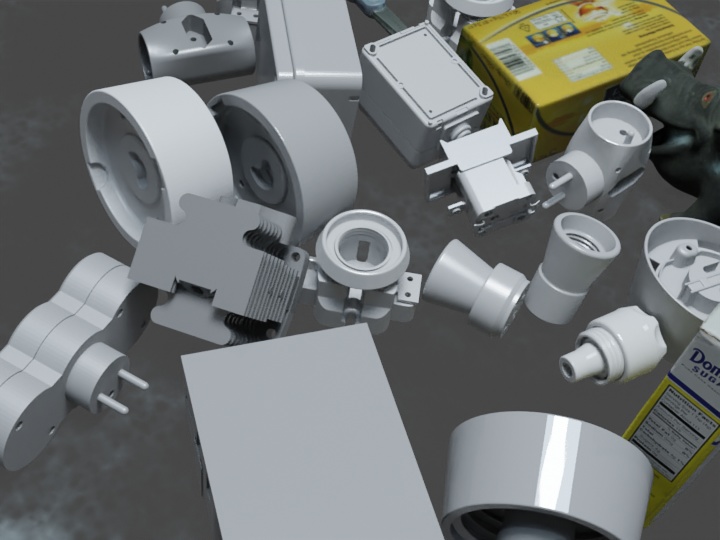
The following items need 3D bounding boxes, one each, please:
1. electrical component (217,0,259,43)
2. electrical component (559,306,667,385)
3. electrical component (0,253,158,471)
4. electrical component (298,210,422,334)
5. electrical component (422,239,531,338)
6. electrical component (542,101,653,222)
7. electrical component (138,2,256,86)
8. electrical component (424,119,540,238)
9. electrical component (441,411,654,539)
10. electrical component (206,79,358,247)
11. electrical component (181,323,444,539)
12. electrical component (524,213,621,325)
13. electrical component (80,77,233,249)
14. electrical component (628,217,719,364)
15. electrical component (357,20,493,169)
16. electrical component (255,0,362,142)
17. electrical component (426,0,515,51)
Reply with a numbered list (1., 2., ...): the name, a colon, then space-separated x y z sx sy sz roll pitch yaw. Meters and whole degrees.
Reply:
1. electrical component: -0.083 -0.225 0.836 0.058 0.057 0.078 8 51 -2
2. electrical component: 0.152 0.050 0.660 0.062 0.043 0.043 -20 57 -21
3. electrical component: -0.155 0.056 0.606 0.074 0.052 0.138 27 53 13
4. electrical component: 0.000 0.000 0.669 0.078 0.057 0.058 10 51 0
5. electrical component: 0.074 0.012 0.678 0.055 0.045 0.045 28 53 14
6. electrical component: 0.154 -0.065 0.730 0.079 0.077 0.043 -30 62 -27
7. electrical component: -0.126 -0.171 0.796 0.077 0.043 0.079 -14 55 -18
8. electrical component: 0.087 -0.060 0.731 0.081 0.042 0.063 -21 68 -6
9. electrical component: 0.093 0.126 0.554 0.108 0.108 0.060 14 57 3
10. electrical component: -0.047 -0.070 0.689 0.060 0.108 0.108 -27 60 -33
11. electrical component: -0.023 0.128 0.562 0.105 0.060 0.186 -9 54 -15
12. electrical component: 0.131 0.002 0.680 0.044 0.065 0.044 14 36 -11
13. electrical component: -0.123 -0.069 0.679 0.060 0.108 0.108 -26 59 -32
14. electrical component: 0.221 0.015 0.684 0.099 0.064 0.099 4 51 -5
15. electrical component: 0.046 -0.118 0.772 0.062 0.061 0.096 -28 68 -26
16. electrical component: -0.040 -0.145 0.766 0.057 0.078 0.113 -1 52 -13
17. electrical component: 0.089 -0.202 0.842 0.058 0.057 0.078 -29 61 -27
